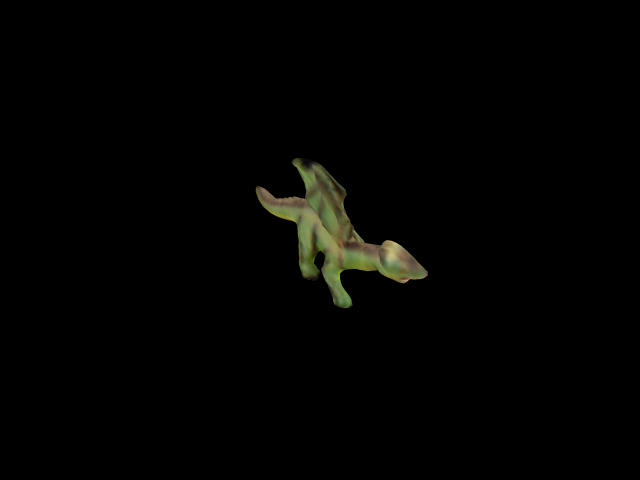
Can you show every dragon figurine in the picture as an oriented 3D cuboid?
[{"bbox_3d":[0.003,-0.043,0.850,0.124,0.237,0.415,-36,59,-25],"label":"dragon figurine"}]
